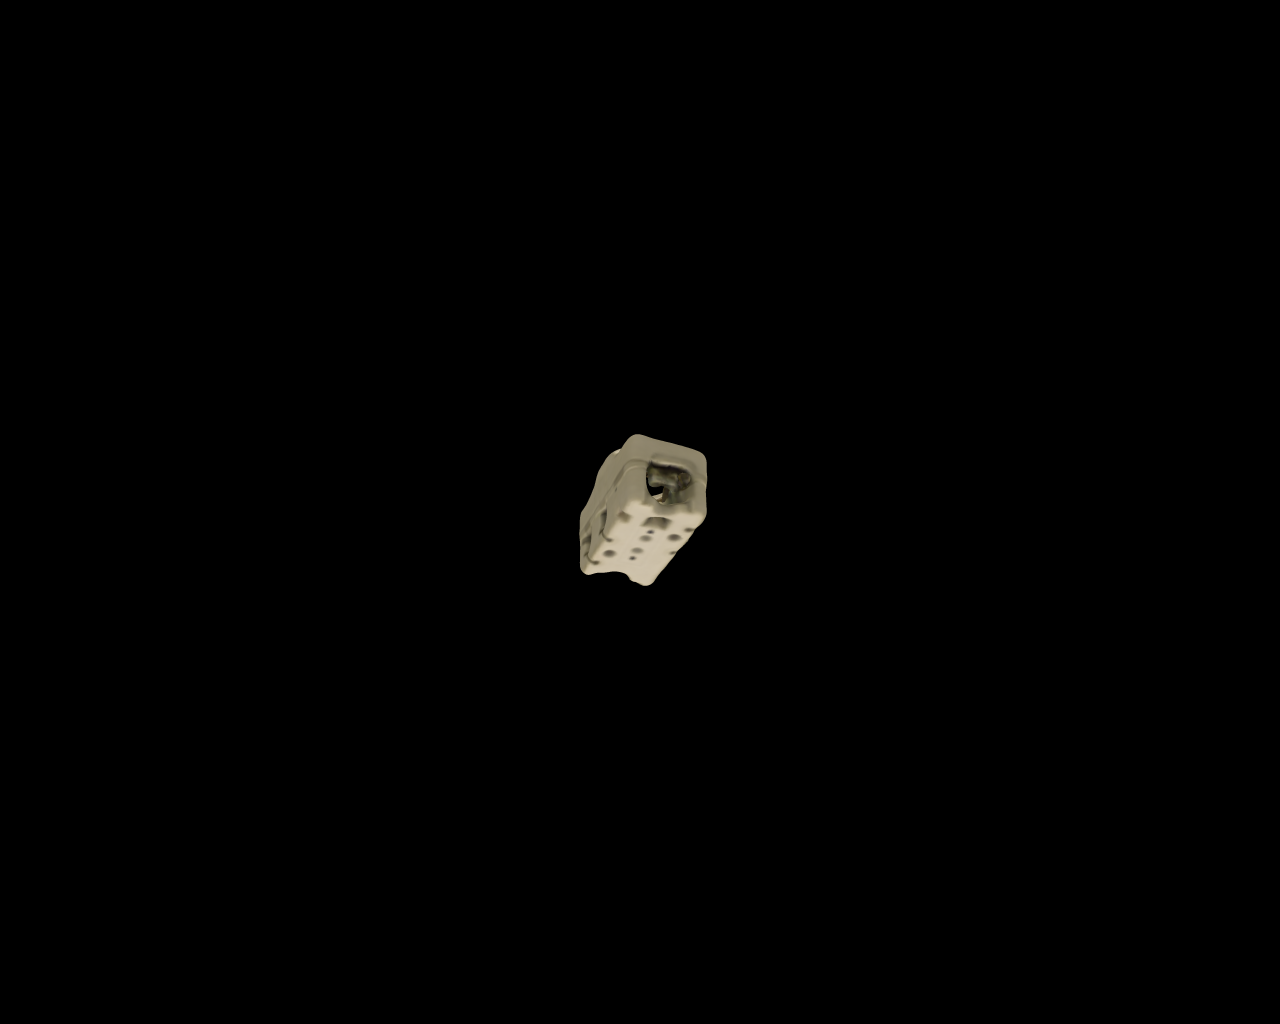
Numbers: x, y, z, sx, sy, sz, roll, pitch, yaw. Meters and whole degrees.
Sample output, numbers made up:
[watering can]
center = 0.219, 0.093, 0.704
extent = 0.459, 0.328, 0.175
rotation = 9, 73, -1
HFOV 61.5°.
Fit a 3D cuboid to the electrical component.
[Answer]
[electrical component]
center = 0.001, -0.003, 0.650
extent = 0.050, 0.056, 0.089
rotation = 13, -38, -18
